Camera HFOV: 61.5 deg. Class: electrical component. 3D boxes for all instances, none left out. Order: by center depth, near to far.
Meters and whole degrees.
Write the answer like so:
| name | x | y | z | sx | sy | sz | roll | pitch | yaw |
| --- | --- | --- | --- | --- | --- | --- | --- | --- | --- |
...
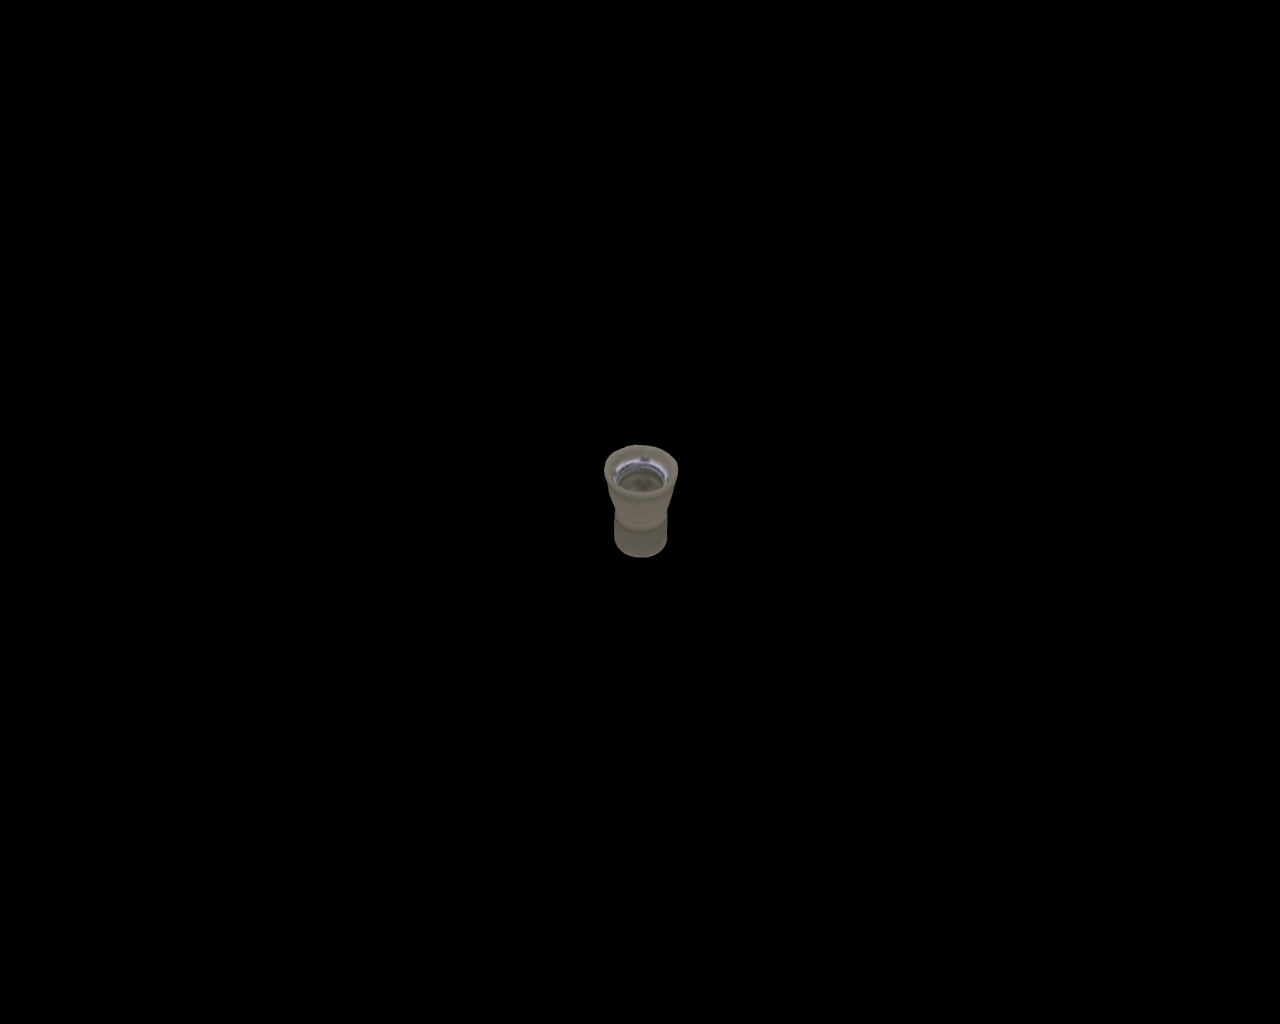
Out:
| name | x | y | z | sx | sy | sz | roll | pitch | yaw |
| --- | --- | --- | --- | --- | --- | --- | --- | --- | --- |
| electrical component | 0.001 | -0.003 | 0.650 | 0.044 | 0.065 | 0.044 | 0 | 44 | 0 |
